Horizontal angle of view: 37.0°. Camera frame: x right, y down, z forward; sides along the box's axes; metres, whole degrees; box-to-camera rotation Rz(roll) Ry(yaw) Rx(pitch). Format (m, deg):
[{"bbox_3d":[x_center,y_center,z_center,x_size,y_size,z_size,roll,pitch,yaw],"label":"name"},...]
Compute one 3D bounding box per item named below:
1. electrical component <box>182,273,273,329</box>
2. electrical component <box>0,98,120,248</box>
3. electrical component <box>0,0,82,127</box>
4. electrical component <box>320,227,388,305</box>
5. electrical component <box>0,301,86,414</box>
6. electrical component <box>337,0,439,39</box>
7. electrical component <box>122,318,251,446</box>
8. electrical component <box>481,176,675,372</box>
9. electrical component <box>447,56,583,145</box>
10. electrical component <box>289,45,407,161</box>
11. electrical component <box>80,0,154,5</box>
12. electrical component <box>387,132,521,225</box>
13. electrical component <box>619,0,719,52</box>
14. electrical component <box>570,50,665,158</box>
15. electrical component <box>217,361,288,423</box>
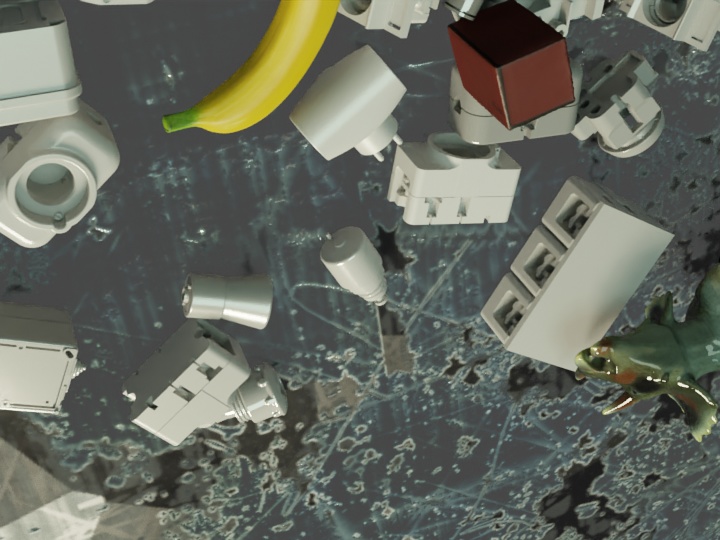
[{"bbox_3d":[-0.105,0.022,0.836,0.065,0.044,0.044,6,119,-21],"label":"electrical component"},{"bbox_3d":[-0.209,-0.065,0.721,0.095,0.059,0.054,-45,127,9],"label":"electrical component"},{"bbox_3d":[-0.234,-0.126,0.659,0.113,0.078,0.057,-12,122,-16],"label":"electrical component"},{"bbox_3d":[0.000,0.000,0.866,0.040,0.040,0.078,-35,128,1],"label":"electrical component"},{"bbox_3d":[-0.250,0.061,0.785,0.096,0.061,0.061,9,117,-28],"label":"electrical component"},{"bbox_3d":[0.027,-0.226,0.713,0.063,0.079,0.121,-13,129,-42],"label":"electrical component"},{"bbox_3d":[-0.136,0.090,0.860,0.089,0.050,0.056,-44,127,8],"label":"electrical component"},{"bbox_3d":[0.184,0.003,0.934,0.089,0.061,0.150,19,112,-32],"label":"electrical component"},{"bbox_3d":[0.118,-0.137,0.819,0.095,0.053,0.059,-9,124,-18],"label":"electrical component"},{"bbox_3d":[0.001,-0.111,0.791,0.077,0.044,0.079,-41,128,6],"label":"electrical component"},{"bbox_3d":[-0.154,-0.197,0.647,0.080,0.080,0.051,1,126,-24],"label":"electrical component"},{"bbox_3d":[0.074,-0.073,0.844,0.089,0.050,0.055,-2,122,-22],"label":"electrical component"},{"bbox_3d":[0.246,-0.202,0.823,0.064,0.081,0.042,-6,127,-47],"label":"electrical component"},{"bbox_3d":[0.208,-0.127,0.862,0.078,0.058,0.057,-43,125,8],"label":"electrical component"},{"bbox_3d":[-0.094,0.107,0.895,0.062,0.048,0.048,-22,128,0],"label":"electrical component"}]
